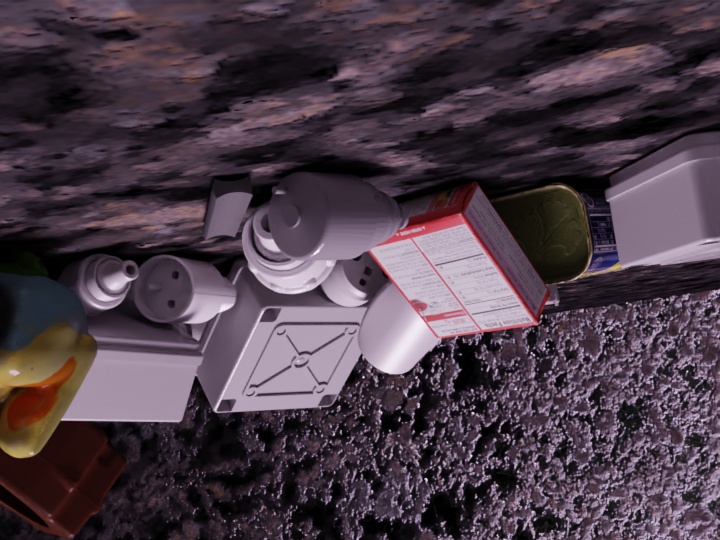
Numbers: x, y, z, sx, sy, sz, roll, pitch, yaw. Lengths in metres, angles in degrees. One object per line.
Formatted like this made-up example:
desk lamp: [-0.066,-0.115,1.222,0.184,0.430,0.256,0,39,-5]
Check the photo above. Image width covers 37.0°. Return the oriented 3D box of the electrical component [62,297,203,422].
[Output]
electrical component: [-0.177,0.052,0.687,0.109,0.056,0.109,9,-169,-46]

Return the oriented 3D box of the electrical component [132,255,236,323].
electrical component: [-0.114,0.014,0.720,0.043,0.043,0.081,-10,174,15]

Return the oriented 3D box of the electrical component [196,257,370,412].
electrical component: [-0.054,0.048,0.793,0.109,0.056,0.108,2,129,-36]

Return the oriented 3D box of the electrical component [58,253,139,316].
electrical component: [-0.152,0.006,0.638,0.035,0.035,0.061,-2,169,-45]

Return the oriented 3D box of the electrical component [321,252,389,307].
electrical component: [0.000,0.000,0.734,0.045,0.045,0.055,-6,174,-17]

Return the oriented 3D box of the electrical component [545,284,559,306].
electrical component: [0.096,0.005,0.830,0.096,0.061,0.062,-12,173,35]

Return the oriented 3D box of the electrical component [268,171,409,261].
electrical component: [-0.007,-0.025,0.502,0.040,0.040,0.078,-13,172,42]

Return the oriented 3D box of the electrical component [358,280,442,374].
electrical component: [0.046,0.023,0.712,0.079,0.043,0.077,-24,156,-44]

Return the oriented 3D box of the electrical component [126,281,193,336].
electrical component: [-0.158,0.036,0.800,0.058,0.057,0.078,-9,174,11]

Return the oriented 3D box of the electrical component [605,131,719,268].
electrical component: [0.205,-0.039,0.581,0.109,0.056,0.109,-7,174,-11]

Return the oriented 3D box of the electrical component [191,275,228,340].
electrical component: [-0.091,0.031,0.861,0.095,0.053,0.059,-7,174,-8]

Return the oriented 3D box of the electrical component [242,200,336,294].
electrical component: [-0.038,-0.016,0.536,0.048,0.048,0.062,-9,167,5]
